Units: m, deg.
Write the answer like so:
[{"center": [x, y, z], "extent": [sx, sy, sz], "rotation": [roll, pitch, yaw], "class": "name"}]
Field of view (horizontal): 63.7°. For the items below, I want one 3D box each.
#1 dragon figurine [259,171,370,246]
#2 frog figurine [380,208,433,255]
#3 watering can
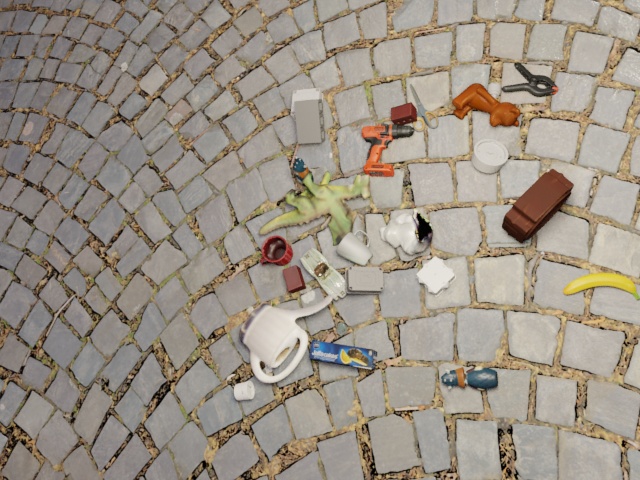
[{"center": [0.005, -0.088, 1.739], "extent": [0.408, 0.121, 0.245], "rotation": [-45, 73, 8], "class": "dragon figurine"}, {"center": [0.274, -0.016, 1.641], "extent": [0.157, 0.123, 0.139], "rotation": [-29, 71, 46], "class": "frog figurine"}, {"center": [-0.121, 0.276, 1.633], "extent": [0.226, 0.103, 0.348], "rotation": [33, 90, 24], "class": "watering can"}]
